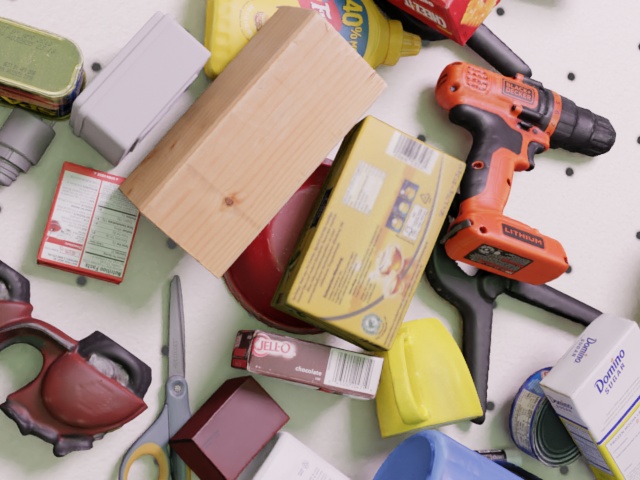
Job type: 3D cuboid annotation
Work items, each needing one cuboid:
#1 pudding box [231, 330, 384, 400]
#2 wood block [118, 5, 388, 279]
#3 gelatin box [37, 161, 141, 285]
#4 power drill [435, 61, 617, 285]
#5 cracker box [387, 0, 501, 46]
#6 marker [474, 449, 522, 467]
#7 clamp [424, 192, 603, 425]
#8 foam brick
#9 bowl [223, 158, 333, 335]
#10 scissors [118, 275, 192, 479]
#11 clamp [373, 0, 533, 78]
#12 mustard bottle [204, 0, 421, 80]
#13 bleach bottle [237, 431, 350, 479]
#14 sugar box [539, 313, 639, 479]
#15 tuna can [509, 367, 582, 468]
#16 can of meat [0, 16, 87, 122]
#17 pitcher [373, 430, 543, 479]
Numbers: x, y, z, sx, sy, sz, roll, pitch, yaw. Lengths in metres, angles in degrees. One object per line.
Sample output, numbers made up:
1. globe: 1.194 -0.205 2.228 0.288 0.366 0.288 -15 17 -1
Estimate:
1. pudding box: -0.013 0.103 0.897 0.113 0.090 0.039 16 83 -12
2. wood block: -0.056 -0.083 0.867 0.090 0.090 0.206 43 87 -25
3. gelatin box: -0.192 -0.013 0.899 0.073 0.030 0.089 15 81 -12
4. power drill: 0.184 -0.058 0.953 0.184 0.057 0.187 16 61 -15
5. cracker box: 0.120 -0.295 0.911 0.164 0.072 0.213 37 85 28
6. marker: 0.121 0.198 0.955 0.121 0.020 0.020 0 84 -12
7. clamp: 0.164 0.040 0.971 0.164 0.036 0.210 -26 93 -16
8. foam brick: -0.076 0.158 0.886 0.078 0.051 0.053 -45 101 -29
9. bowl: -0.006 0.001 0.927 0.162 0.055 0.162 1 84 -13
10. scissors: -0.138 0.138 0.902 0.096 0.016 0.202 -15 88 -19
11. clamp: 0.128 -0.207 0.985 0.171 0.039 0.120 1 73 -13
12. mustard bottle: -0.004 -0.182 0.944 0.191 0.058 0.096 4 87 -13
13. bleach bottle: 0.033 0.275 0.902 0.250 0.068 0.102 40 66 -8
14. sugar box: 0.267 0.156 0.942 0.093 0.048 0.176 -44 119 -17
15. tuna can: 0.210 0.157 0.954 0.085 0.034 0.086 -10 108 -31
16. can of meat: -0.243 -0.141 0.872 0.102 0.084 0.057 16 82 -11
17. pitcher: 0.157 0.253 0.880 0.242 0.149 0.145 35 77 -15
